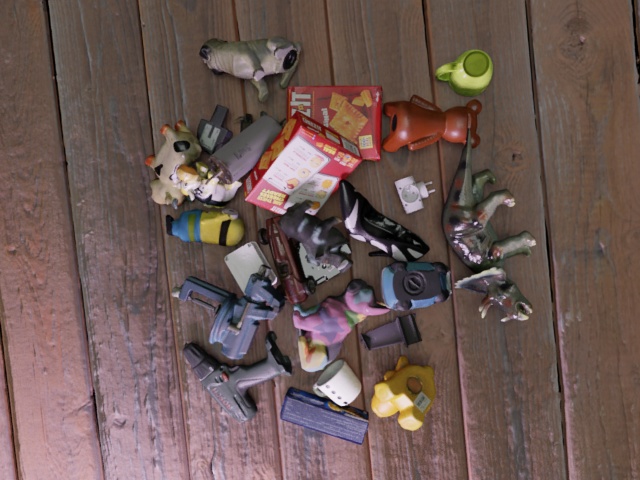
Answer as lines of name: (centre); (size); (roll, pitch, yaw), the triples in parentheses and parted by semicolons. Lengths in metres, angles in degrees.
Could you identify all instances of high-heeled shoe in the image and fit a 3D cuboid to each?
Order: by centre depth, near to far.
high-heeled shoe: (0.141, -0.040, 1.173); (0.145, 0.086, 0.248); (-9, 130, 26)

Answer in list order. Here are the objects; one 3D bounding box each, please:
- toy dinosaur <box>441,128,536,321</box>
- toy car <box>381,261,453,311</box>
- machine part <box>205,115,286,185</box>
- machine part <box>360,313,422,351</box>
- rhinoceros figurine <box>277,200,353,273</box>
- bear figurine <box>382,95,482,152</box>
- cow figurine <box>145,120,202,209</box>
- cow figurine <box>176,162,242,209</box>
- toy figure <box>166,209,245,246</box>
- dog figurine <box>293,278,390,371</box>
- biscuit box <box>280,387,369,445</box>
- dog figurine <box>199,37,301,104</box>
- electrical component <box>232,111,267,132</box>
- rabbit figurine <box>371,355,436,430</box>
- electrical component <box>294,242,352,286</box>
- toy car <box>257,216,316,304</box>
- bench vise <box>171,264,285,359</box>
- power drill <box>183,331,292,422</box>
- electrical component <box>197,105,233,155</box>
toy dinosaur: (0.339, -0.020, 1.169); (0.192, 0.131, 0.404); (-29, 89, 4)
toy car: (0.206, 0.097, 1.199); (0.162, 0.103, 0.109); (-7, 88, -9)
machine part: (-0.158, -0.197, 1.171); (0.079, 0.079, 0.243); (45, 63, 2)
machine part: (0.162, 0.220, 1.242); (0.139, 0.039, 0.084); (-15, 96, 4)
rhinoceros figurine: (-0.002, -0.003, 1.153); (0.190, 0.073, 0.112); (38, 69, -19)
bear figurine: (0.249, -0.256, 1.191); (0.196, 0.132, 0.120); (-2, 94, -13)
cow figurine: (-0.332, -0.160, 1.234); (0.127, 0.085, 0.195); (43, 121, 10)
cow figurine: (-0.262, -0.119, 1.207); (0.068, 0.167, 0.098); (43, 113, 32)
toy figure: (-0.265, -0.028, 1.251); (0.180, 0.082, 0.089); (-3, 111, -2)
dog figurine: (0.052, 0.191, 1.218); (0.219, 0.108, 0.191); (-10, 90, 3)
biscuit box: (0.010, 0.407, 1.252); (0.203, 0.059, 0.062); (17, 95, 4)
dog figurine: (-0.159, -0.427, 1.224); (0.191, 0.121, 0.172); (39, 61, 19)
electrical component: (-0.163, -0.247, 1.252); (0.078, 0.045, 0.102); (-5, 95, -23)
rabbit figurine: (0.173, 0.334, 1.198); (0.122, 0.173, 0.162); (37, 51, 1)
electrical component: (0.004, 0.036, 1.239); (0.134, 0.058, 0.115); (-32, 91, 6)
toy car: (-0.078, 0.047, 1.198); (0.089, 0.053, 0.202); (-13, 98, 32)
bench vise: (-0.208, 0.136, 1.180); (0.241, 0.129, 0.223); (22, 107, 5)
power drill: (-0.184, 0.296, 1.256); (0.207, 0.086, 0.232); (-32, 91, 2)
electrical component: (-0.247, -0.253, 1.254); (0.075, 0.048, 0.119); (21, 94, 4)
